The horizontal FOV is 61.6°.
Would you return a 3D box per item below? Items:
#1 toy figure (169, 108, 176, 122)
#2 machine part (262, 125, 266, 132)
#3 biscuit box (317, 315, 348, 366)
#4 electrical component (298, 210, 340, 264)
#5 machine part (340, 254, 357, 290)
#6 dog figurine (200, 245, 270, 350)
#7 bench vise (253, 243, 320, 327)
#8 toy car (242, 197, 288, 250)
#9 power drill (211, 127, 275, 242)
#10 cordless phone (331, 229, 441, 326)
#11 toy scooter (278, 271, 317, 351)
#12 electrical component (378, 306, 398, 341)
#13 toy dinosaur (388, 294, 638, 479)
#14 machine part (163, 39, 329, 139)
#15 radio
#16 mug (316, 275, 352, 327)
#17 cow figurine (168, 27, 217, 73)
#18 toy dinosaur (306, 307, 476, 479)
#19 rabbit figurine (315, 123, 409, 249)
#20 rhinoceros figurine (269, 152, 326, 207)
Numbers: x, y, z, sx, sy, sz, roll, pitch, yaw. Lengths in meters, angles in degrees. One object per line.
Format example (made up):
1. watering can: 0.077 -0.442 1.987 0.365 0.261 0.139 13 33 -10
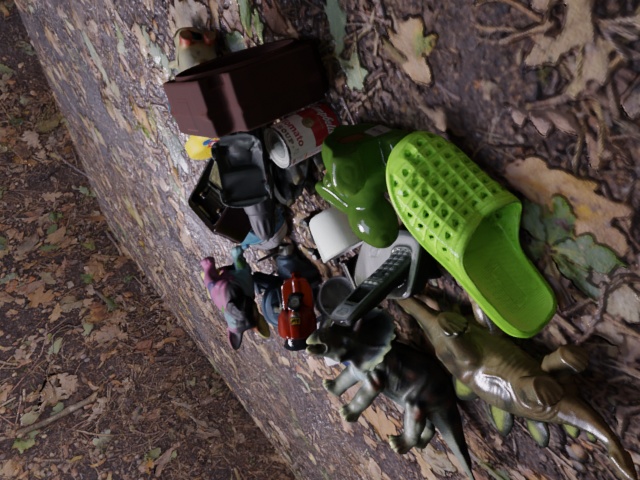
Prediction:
1. toy figure: -0.277 -0.282 1.148 0.180 0.089 0.082 11 135 55
2. machine part: -0.137 -0.209 0.993 0.079 0.079 0.243 46 154 23
3. biscuit box: 0.066 0.230 1.147 0.203 0.063 0.059 32 146 43
4. electrical component: -0.002 -0.004 1.021 0.078 0.045 0.102 35 147 42
5. machine part: 0.084 0.066 0.958 0.139 0.039 0.084 -10 102 65
6. dog figurine: -0.185 0.137 1.186 0.191 0.108 0.219 104 146 -60
7. bench vise: -0.097 0.108 1.242 0.241 0.129 0.223 10 125 52
8. toy car: -0.122 -0.031 1.162 0.102 0.109 0.162 43 150 -26
9. power drill: -0.109 -0.097 0.857 0.207 0.086 0.231 -67 -32 -80
10. cordless phone: 0.074 0.065 0.800 0.147 0.184 0.088 4 127 60
11. toy scooter: -0.044 0.134 1.061 0.184 0.075 0.135 -76 -18 -85
12. electrical component: 0.108 0.191 1.017 0.119 0.075 0.048 59 154 -9
13. toy dinosaur: 0.221 0.158 0.740 0.472 0.105 0.198 44 158 49
14. machine part: -0.108 -0.223 0.776 0.201 0.201 0.087 21 132 53
15. radio: -0.198 -0.089 1.130 0.073 0.131 0.230 27 -175 -32
16. mug: 0.027 0.131 1.065 0.081 0.109 0.107 19 166 -4
17. cow figurine: -0.228 -0.320 0.994 0.127 0.085 0.195 117 140 -53
18. toy dinosaur: 0.147 0.250 0.932 0.405 0.192 0.131 31 -170 -8
19. rabbit figurine: 0.055 -0.068 0.755 0.159 0.121 0.170 32 143 55
20. rhinoceros figurine: -0.058 -0.120 0.955 0.112 0.073 0.190 53 154 6
